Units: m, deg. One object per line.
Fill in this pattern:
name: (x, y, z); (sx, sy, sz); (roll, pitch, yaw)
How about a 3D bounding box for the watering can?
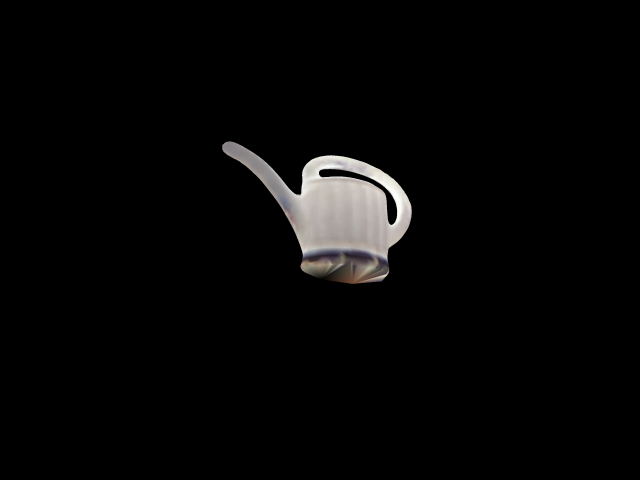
watering can: (0.003, -0.043, 0.850); (0.347, 0.228, 0.102); (9, -23, -22)
